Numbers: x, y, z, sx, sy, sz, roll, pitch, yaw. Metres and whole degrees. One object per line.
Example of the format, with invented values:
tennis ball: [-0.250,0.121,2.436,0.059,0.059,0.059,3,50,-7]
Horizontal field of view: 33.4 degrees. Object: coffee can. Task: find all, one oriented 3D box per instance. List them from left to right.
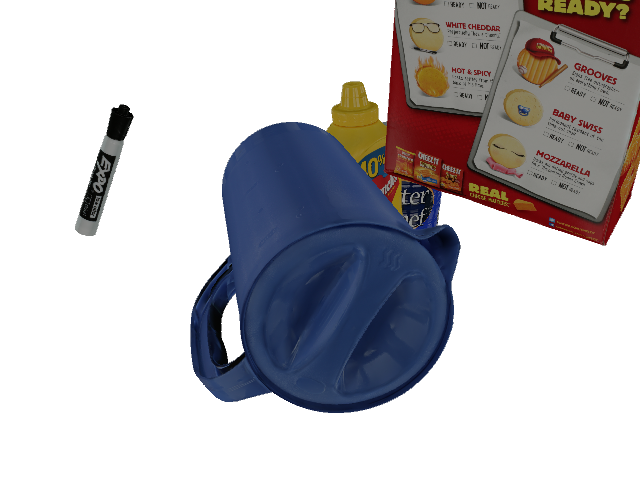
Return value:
coffee can: [0.091,-0.056,1.249,0.103,0.140,0.103,3,28,-2]

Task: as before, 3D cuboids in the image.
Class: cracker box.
cracker box: [0.132,-0.118,0.676,0.164,0.214,0.072,20,45,21]

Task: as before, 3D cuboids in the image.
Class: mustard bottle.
mustard bottle: [0.036,-0.047,0.954,0.058,0.192,0.096,14,29,39]

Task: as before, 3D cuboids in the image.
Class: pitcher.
pitcher: [-0.013,0.008,0.750,0.149,0.145,0.243,6,22,-14]

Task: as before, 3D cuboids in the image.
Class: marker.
marker: [-0.183,-0.059,0.906,0.020,0.121,0.020,19,23,-9]
